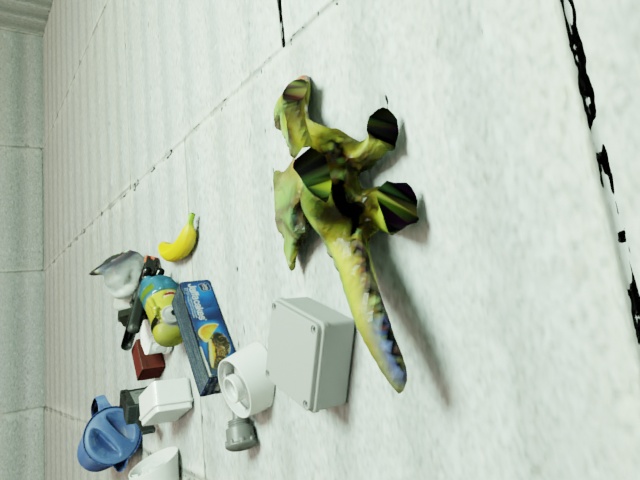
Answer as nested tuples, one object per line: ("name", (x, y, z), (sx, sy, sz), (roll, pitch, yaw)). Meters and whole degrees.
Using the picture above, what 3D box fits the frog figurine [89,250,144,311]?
("frog figurine", (-0.455, 0.110, 1.234), (0.158, 0.123, 0.138), (61, 172, -15))

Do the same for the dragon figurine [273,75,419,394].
("dragon figurine", (0.002, -0.031, 0.613), (0.239, 0.122, 0.416), (135, 130, -66))
